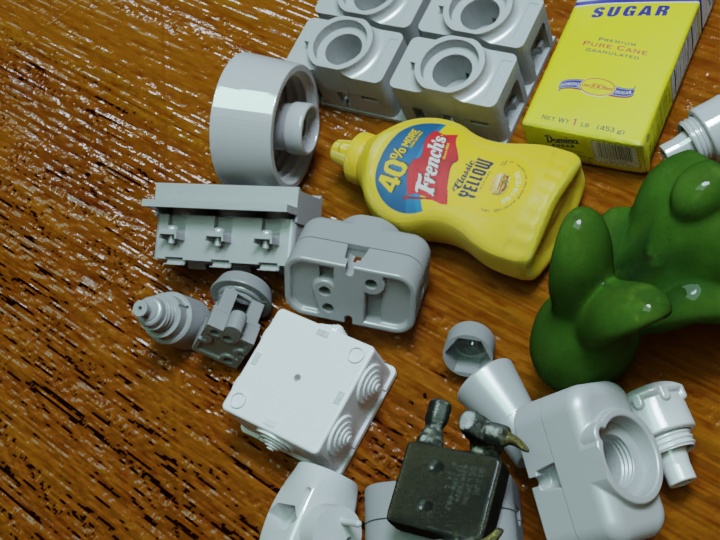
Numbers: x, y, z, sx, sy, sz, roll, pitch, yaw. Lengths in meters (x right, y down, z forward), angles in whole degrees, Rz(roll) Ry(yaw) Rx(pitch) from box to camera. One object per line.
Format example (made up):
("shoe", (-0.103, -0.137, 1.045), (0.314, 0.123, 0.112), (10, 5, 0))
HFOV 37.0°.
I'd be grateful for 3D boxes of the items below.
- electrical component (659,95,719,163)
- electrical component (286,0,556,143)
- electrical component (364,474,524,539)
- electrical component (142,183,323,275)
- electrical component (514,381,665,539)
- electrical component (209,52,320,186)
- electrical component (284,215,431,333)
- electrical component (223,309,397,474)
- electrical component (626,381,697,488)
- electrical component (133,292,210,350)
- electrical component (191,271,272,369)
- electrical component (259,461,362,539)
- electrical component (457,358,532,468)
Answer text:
("electrical component", (0.242, -0.094, 0.753), (0.062, 0.043, 0.043), (-28, 57, 6))
("electrical component", (0.046, -0.176, 0.858), (0.186, 0.060, 0.105), (17, 70, 27))
("electrical component", (0.053, 0.165, 0.674), (0.095, 0.053, 0.059), (-9, 60, 15))
("electrical component", (-0.096, -0.031, 0.827), (0.121, 0.079, 0.063), (4, 86, 21))
("electrical component", (0.140, 0.118, 0.644), (0.059, 0.054, 0.095), (-31, 68, 46))
("electrical component", (-0.066, -0.113, 0.840), (0.060, 0.108, 0.108), (9, 66, 17))
("electrical component", (0.000, 0.000, 0.769), (0.095, 0.053, 0.059), (11, 41, 11))
("electrical component", (-0.036, 0.084, 0.753), (0.100, 0.048, 0.099), (21, 72, 28))
("electrical component", (0.188, 0.103, 0.666), (0.048, 0.048, 0.062), (-22, 64, 7))
("electrical component", (-0.143, 0.036, 0.805), (0.040, 0.078, 0.040), (-5, 76, 21))
("electrical component", (-0.093, 0.034, 0.797), (0.048, 0.066, 0.055), (25, 54, -11))
("electrical component", (-0.025, 0.169, 0.694), (0.079, 0.043, 0.077), (-9, 53, 56))
("electrical component", (0.100, 0.096, 0.703), (0.044, 0.044, 0.065), (-36, 61, -1))
